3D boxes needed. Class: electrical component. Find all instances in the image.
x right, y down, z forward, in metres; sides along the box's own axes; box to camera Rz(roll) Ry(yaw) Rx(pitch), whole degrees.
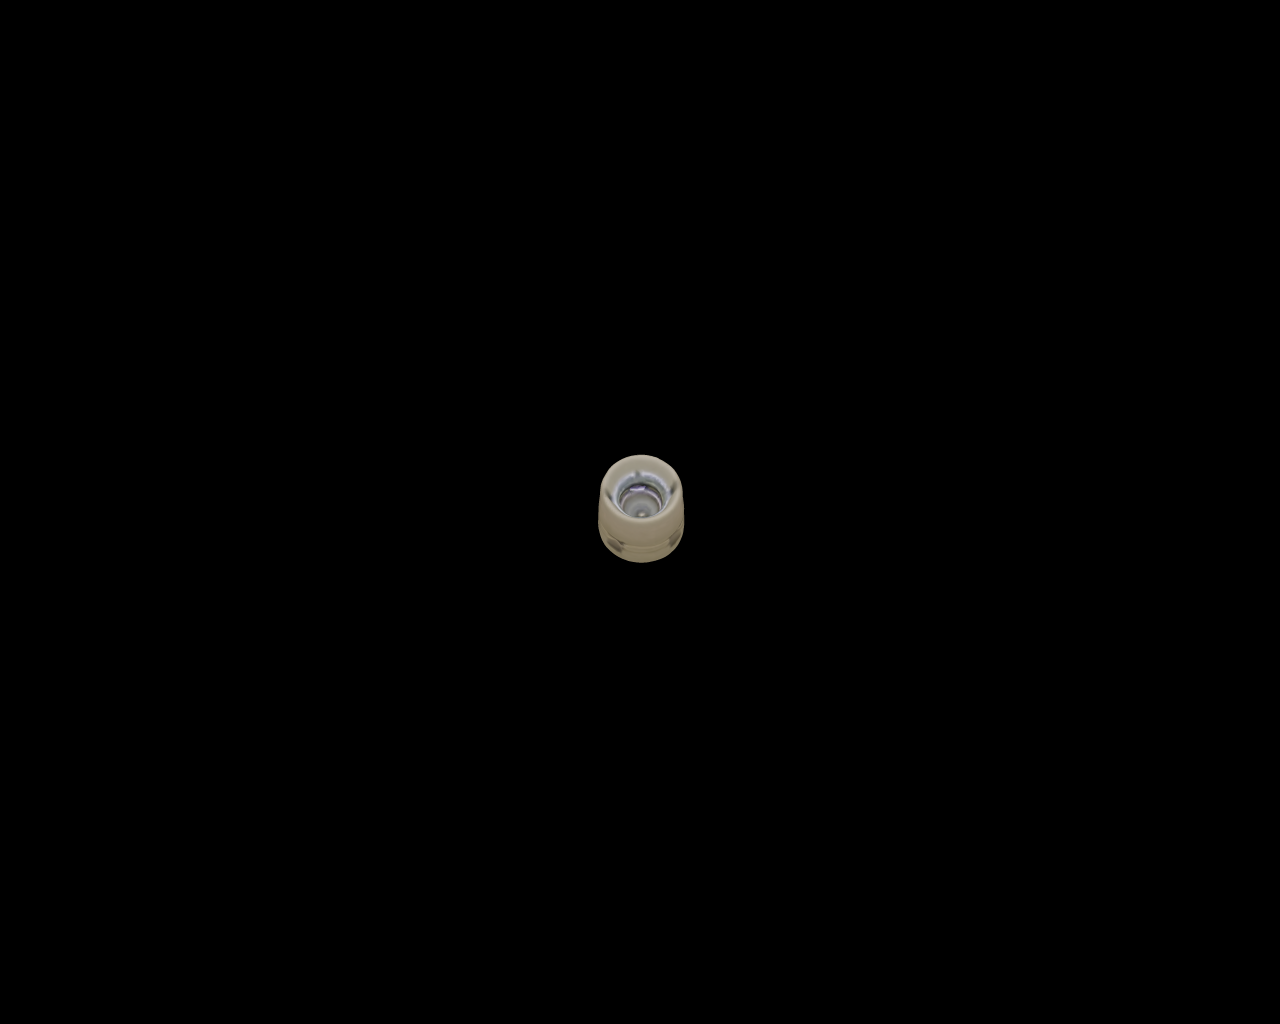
[{"bbox_3d":[0.001,-0.003,0.650,0.055,0.055,0.047,0,-31,0],"label":"electrical component"}]
